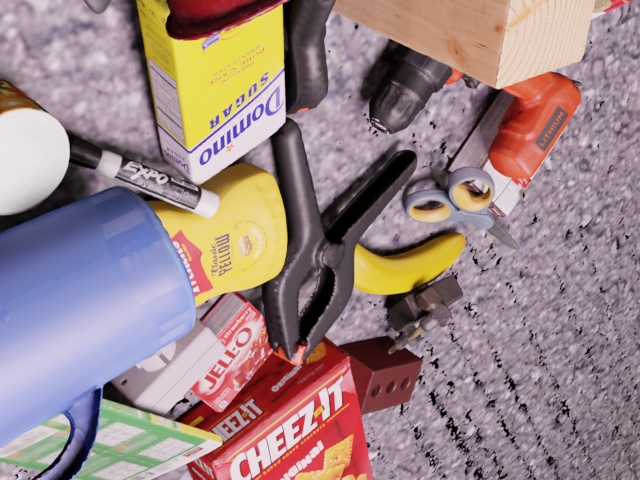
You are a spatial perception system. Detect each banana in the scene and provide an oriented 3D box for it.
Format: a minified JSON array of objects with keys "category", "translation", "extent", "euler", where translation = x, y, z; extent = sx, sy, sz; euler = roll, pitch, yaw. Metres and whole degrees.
[{"category":"banana","translation":[0.074,0.020,1.021],"extent":[0.197,0.037,0.070],"euler":[6,112,-49]}]

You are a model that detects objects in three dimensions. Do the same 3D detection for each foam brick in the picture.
[{"category":"foam brick","translation":[0.055,0.135,1.073],"extent":[0.078,0.051,0.053],"euler":[-7,122,-44]}]

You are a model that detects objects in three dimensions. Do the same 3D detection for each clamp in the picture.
[{"category":"clamp","translation":[-0.013,-0.149,0.747],"extent":[0.039,0.120,0.171],"euler":[-12,134,-6]},{"category":"clamp","translation":[-0.006,0.001,0.901],"extent":[0.164,0.036,0.210],"euler":[19,94,-45]}]

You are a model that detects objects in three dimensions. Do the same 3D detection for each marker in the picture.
[{"category":"marker","translation":[-0.126,-0.044,0.742],"extent":[0.121,0.020,0.020],"euler":[22,100,-29]}]

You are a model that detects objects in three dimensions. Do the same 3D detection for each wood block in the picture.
[{"category":"wood block","translation":[0.079,-0.190,0.733],"extent":[0.090,0.206,0.090],"euler":[-21,130,-36]}]

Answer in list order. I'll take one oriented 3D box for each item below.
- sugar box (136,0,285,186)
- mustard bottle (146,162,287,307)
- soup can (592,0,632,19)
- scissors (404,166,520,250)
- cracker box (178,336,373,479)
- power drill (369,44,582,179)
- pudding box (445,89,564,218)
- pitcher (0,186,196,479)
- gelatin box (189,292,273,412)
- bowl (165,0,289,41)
[{"category":"sugar box","translation":[-0.069,-0.122,0.723],"extent":[0.093,0.048,0.176],"euler":[-38,152,-22]},{"category":"mustard bottle","translation":[-0.114,0.014,0.797],"extent":[0.191,0.058,0.096],"euler":[-24,126,-34]},{"category":"soup can","translation":[0.224,-0.219,0.880],"extent":[0.102,0.068,0.068],"euler":[-22,153,28]},{"category":"scissors","translation":[0.142,-0.018,1.058],"extent":[0.096,0.016,0.201],"euler":[-14,154,10]},{"category":"cracker box","translation":[-0.035,0.211,1.016],"extent":[0.164,0.072,0.214],"euler":[-36,138,-25]},{"category":"power drill","translation":[0.140,-0.133,0.932],"extent":[0.187,0.057,0.184],"euler":[40,82,-40]},{"category":"pudding box","translation":[0.185,-0.089,1.059],"extent":[0.113,0.039,0.090],"euler":[-58,140,-2]},{"category":"pitcher","translation":[-0.198,0.072,0.655],"extent":[0.242,0.145,0.149],"euler":[-28,135,-21]},{"category":"gelatin box","translation":[-0.081,0.096,0.915],"extent":[0.089,0.030,0.073],"euler":[-49,142,-9]},{"category":"bowl","translation":[-0.029,-0.176,0.566],"extent":[0.162,0.162,0.055],"euler":[-43,119,-15]}]
